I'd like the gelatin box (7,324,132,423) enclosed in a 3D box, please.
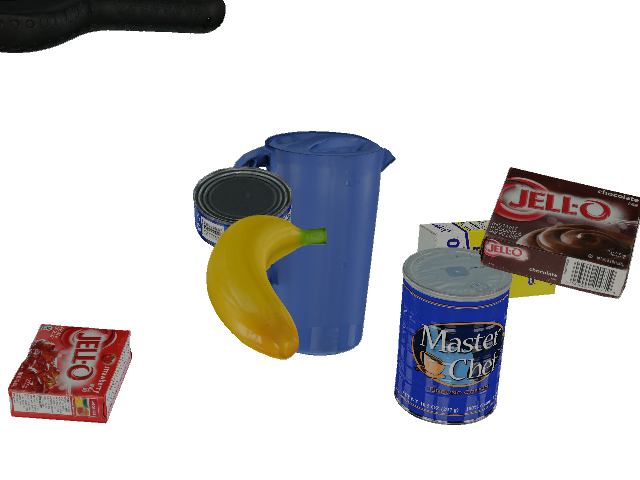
[{"bbox_3d":[-0.190,0.100,0.820,0.073,0.030,0.089,4,30,3],"label":"gelatin box"}]

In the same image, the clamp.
[{"bbox_3d":[-0.156,-0.147,0.638,0.171,0.039,0.120,-11,31,-29],"label":"clamp"}]

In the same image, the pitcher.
[{"bbox_3d":[-0.010,0.002,1.205,0.149,0.243,0.144,10,18,23],"label":"pitcher"}]

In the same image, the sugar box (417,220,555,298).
[{"bbox_3d":[0.202,0.024,1.280,0.176,0.093,0.048,-6,20,-23],"label":"sugar box"}]

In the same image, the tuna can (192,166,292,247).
[{"bbox_3d":[-0.067,-0.027,0.927,0.086,0.034,0.086,1,38,-1],"label":"tuna can"}]

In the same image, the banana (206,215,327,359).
[{"bbox_3d":[-0.038,0.019,0.670,0.069,0.037,0.197,-1,21,6],"label":"banana"}]

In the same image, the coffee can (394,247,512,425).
[{"bbox_3d":[0.126,0.091,1.028,0.103,0.140,0.103,2,25,-1],"label":"coffee can"}]

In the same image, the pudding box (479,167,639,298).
[{"bbox_3d":[0.191,-0.008,0.844,0.113,0.039,0.090,16,46,13],"label":"pudding box"}]
